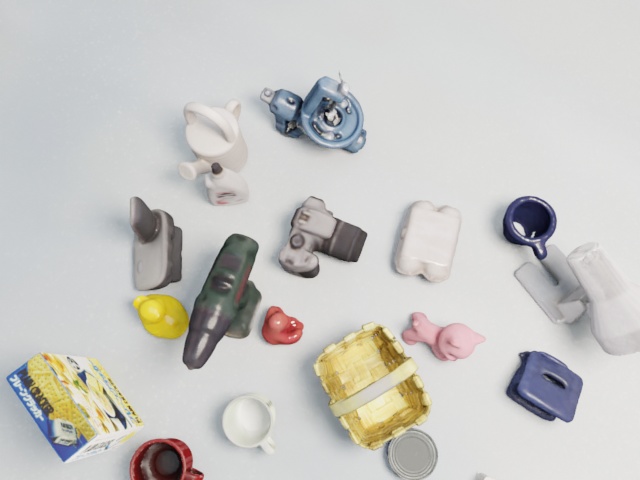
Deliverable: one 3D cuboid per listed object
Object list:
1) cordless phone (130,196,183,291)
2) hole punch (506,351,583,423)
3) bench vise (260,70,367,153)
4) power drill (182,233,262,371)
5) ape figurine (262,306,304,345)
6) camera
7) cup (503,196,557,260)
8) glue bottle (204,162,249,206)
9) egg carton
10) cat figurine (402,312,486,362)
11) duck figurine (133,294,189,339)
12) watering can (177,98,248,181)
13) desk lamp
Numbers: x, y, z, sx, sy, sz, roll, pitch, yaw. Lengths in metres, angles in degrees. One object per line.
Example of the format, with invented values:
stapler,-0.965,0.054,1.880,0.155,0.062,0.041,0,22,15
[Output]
cordless phone,-0.308,0.008,1.008,0.094,0.185,0.147,-7,76,-1
hole punch,0.391,0.250,0.988,0.108,0.091,0.101,30,78,8
bench vise,-0.014,-0.235,1.047,0.207,0.220,0.121,3,76,2
power drill,-0.157,0.111,0.969,0.075,0.208,0.230,16,77,5
ape figurine,-0.071,0.151,1.018,0.076,0.092,0.078,-24,77,-5
camera,0.010,0.004,1.049,0.136,0.101,0.143,21,77,6
cup,0.379,-0.013,1.051,0.091,0.095,0.118,-15,76,-3
glue bottle,-0.176,-0.105,1.041,0.078,0.173,0.037,-11,76,-2
egg carton,0.200,0.001,1.063,0.107,0.069,0.150,14,77,4
cat figurine,0.215,0.169,0.996,0.127,0.118,0.067,23,77,6
duck figurine,-0.289,0.134,1.028,0.104,0.086,0.077,33,79,8
watering can,-0.196,-0.186,1.050,0.101,0.194,0.173,6,76,3
desk lamp,0.454,0.091,0.963,0.118,0.213,0.203,-37,78,-8
